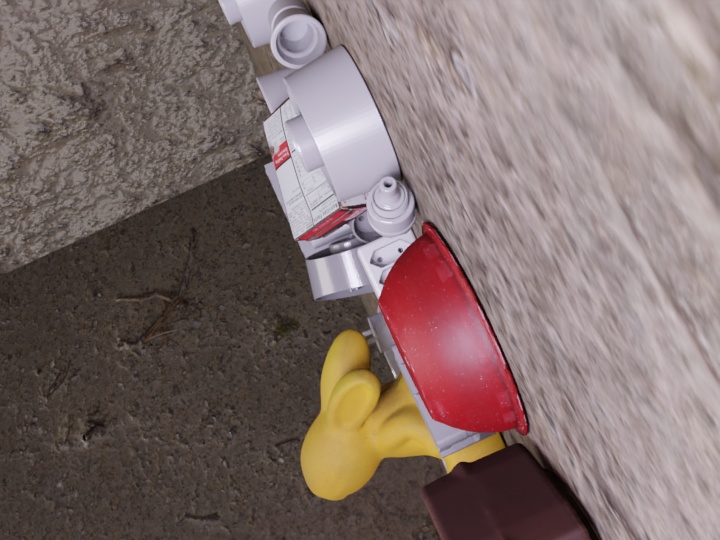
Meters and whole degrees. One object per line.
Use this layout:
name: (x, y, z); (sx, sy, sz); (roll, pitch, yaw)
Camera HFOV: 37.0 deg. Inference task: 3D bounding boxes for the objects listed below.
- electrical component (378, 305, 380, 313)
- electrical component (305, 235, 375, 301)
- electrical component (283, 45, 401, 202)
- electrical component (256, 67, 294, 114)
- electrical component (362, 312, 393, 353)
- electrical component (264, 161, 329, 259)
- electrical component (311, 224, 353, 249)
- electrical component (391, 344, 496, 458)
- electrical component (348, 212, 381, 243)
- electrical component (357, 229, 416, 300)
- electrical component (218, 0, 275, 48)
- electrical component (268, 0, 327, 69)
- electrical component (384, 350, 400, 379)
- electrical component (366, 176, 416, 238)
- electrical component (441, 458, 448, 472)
electrical component: (0.050, 0.057, 1.156); (0.065, 0.044, 0.044); (61, -179, -43)
electrical component: (0.000, 0.000, 1.005); (0.099, 0.099, 0.064); (-130, 22, -82)
electrical component: (-0.020, -0.101, 0.782); (0.108, 0.060, 0.108); (155, 90, -88)
electrical component: (-0.046, -0.140, 0.995); (0.108, 0.060, 0.108); (155, 90, -88)
electrical component: (0.032, 0.055, 1.027); (0.077, 0.079, 0.043); (-120, 10, -67)
electrical component: (-0.034, -0.061, 1.203); (0.061, 0.089, 0.150); (72, 173, -72)
electrical component: (-0.024, -0.071, 1.033); (0.043, 0.077, 0.079); (75, 171, -77)
electrical component: (0.069, 0.091, 0.838); (0.050, 0.056, 0.089); (71, 174, -69)
electrical component: (0.002, -0.062, 0.922); (0.081, 0.043, 0.043); (-117, 3, -51)
electrical component: (0.036, 0.013, 0.899); (0.075, 0.047, 0.083); (94, 151, -86)
electrical component: (-0.107, -0.267, 1.039); (0.108, 0.060, 0.108); (155, 90, -88)
electrical component: (-0.053, -0.193, 0.859); (0.065, 0.044, 0.044); (-109, -3, -56)
electrical component: (0.060, 0.093, 1.084); (0.058, 0.057, 0.078); (-118, 4, -60)
electrical component: (0.021, -0.047, 0.749); (0.061, 0.035, 0.035); (77, 168, -69)
electrical component: (0.108, 0.185, 1.030); (0.089, 0.050, 0.055); (-127, 13, -83)
